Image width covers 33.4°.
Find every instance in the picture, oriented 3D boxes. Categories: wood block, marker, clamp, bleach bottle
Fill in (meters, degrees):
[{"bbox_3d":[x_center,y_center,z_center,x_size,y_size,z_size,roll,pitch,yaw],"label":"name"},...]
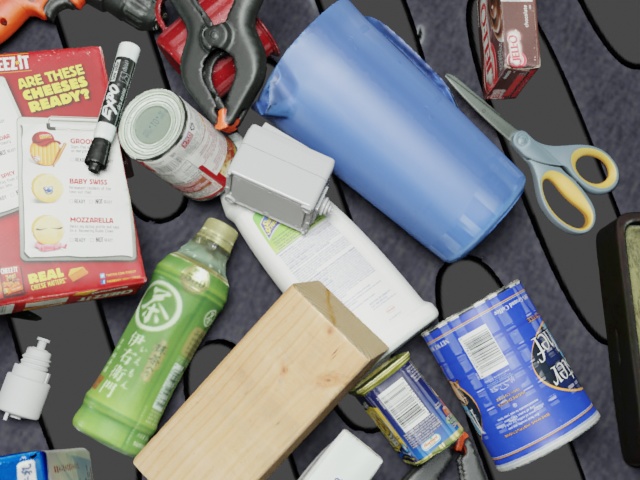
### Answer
[{"bbox_3d":[-0.049,0.140,0.907,0.090,0.090,0.206,44,100,11],"label":"wood block"},{"bbox_3d":[-0.176,-0.112,0.902,0.020,0.020,0.121,12,69,-1],"label":"marker"},{"bbox_3d":[-0.077,-0.183,0.931,0.120,0.039,0.171,-14,88,23],"label":"clamp"},{"bbox_3d":[-0.006,0.001,0.985,0.102,0.068,0.251,-36,81,-9],"label":"bleach bottle"},{"bbox_3d":[0.112,0.278,0.951,0.164,0.036,0.210,21,79,0],"label":"clamp"}]

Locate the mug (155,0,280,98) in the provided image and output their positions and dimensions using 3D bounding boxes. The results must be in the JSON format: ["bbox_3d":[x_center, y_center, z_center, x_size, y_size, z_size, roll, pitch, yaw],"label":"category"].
[{"bbox_3d":[-0.106,-0.192,1.000,0.081,0.093,0.117,-42,94,-4],"label":"mug"}]

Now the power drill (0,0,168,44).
[{"bbox_3d":[-0.264,-0.205,1.014,0.184,0.057,0.187,34,77,5],"label":"power drill"}]

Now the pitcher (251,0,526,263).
[{"bbox_3d":[0.071,-0.101,0.982,0.243,0.145,0.149,42,92,1],"label":"pitcher"}]

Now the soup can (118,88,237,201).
[{"bbox_3d":[-0.123,-0.083,0.939,0.069,0.102,0.068,-8,70,21],"label":"soup can"}]

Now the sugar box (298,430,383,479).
[{"bbox_3d":[0.004,0.209,0.887,0.048,0.176,0.093,39,79,4],"label":"sugar box"}]

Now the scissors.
[{"bbox_3d":[0.212,-0.099,1.027,0.096,0.016,0.202,-33,89,-13],"label":"scissors"}]

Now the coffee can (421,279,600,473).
[{"bbox_3d":[0.168,0.120,0.949,0.102,0.103,0.140,-28,82,-8],"label":"coffee can"}]

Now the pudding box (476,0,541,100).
[{"bbox_3d":[0.178,-0.200,1.016,0.039,0.090,0.113,1,78,-5],"label":"pudding box"}]

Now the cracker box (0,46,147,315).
[{"bbox_3d":[-0.250,-0.048,0.908,0.164,0.072,0.214,-9,79,-22],"label":"cracker box"}]

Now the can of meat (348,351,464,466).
[{"bbox_3d":[0.075,0.150,0.941,0.057,0.102,0.084,-36,85,-9],"label":"can of meat"}]

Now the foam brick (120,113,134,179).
[{"bbox_3d":[-0.208,-0.095,0.998,0.053,0.051,0.078,-12,81,-7],"label":"foam brick"}]
